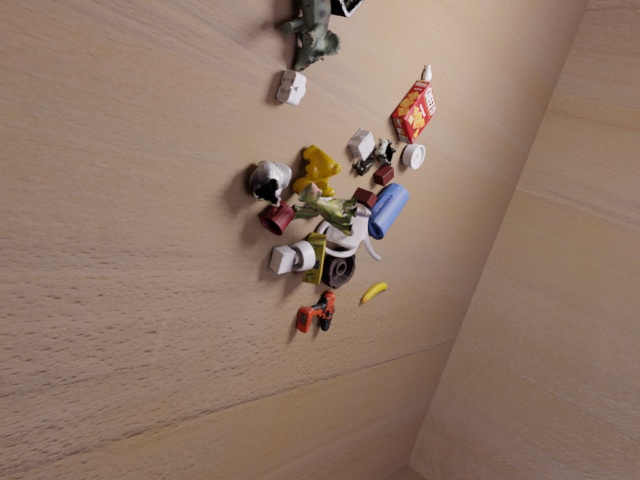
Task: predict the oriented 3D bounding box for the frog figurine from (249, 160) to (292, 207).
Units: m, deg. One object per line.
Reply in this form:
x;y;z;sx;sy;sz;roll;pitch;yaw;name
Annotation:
-0.155;-0.195;1.620;0.163;0.122;0.134;-81;154;-47;frog figurine

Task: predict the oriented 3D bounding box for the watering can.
0.137;-0.031;2.041;0.346;0.105;0.223;13;102;-35;watering can

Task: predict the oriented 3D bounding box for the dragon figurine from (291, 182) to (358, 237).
0.005;-0.090;1.779;0.403;0.243;0.124;85;13;-69;dragon figurine
